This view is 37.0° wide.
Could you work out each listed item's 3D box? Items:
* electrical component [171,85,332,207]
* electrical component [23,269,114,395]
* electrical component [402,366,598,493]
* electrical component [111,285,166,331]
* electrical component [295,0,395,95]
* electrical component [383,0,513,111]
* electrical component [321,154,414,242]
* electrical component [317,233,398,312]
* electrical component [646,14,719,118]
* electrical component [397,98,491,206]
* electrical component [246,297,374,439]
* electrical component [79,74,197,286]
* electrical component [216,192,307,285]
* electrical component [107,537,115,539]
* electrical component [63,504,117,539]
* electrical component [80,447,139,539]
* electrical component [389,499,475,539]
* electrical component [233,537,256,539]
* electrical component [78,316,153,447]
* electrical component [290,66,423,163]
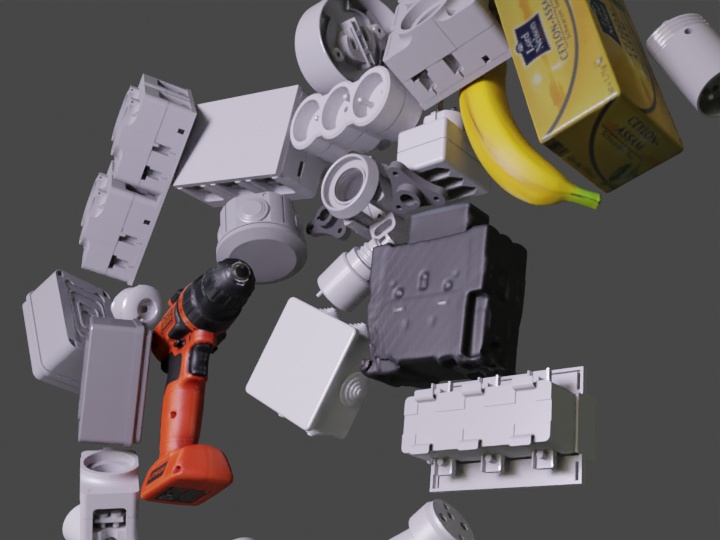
[{"bbox_3d":[-0.100,-0.113,1.026,0.150,0.062,0.089,-2,69,43],"label":"electrical component"},{"bbox_3d":[-0.297,0.066,1.109,0.057,0.078,0.113,-40,48,18],"label":"electrical component"},{"bbox_3d":[0.093,0.108,0.735,0.121,0.063,0.078,-13,62,39],"label":"electrical component"},{"bbox_3d":[-0.230,0.039,1.086,0.062,0.048,0.048,0,70,50],"label":"electrical component"},{"bbox_3d":[-0.007,-0.198,0.959,0.064,0.099,0.099,-6,66,48],"label":"electrical component"},{"bbox_3d":[0.075,-0.211,0.873,0.089,0.061,0.150,-29,30,30],"label":"electrical component"},{"bbox_3d":[0.005,-0.063,0.907,0.058,0.057,0.078,-36,49,25],"label":"electrical component"},{"bbox_3d":[0.000,0.000,0.892,0.078,0.040,0.040,-45,46,17],"label":"electrical component"},{"bbox_3d":[0.233,-0.147,0.746,0.043,0.043,0.081,-42,47,20],"label":"electrical component"},{"bbox_3d":[0.069,-0.102,0.861,0.047,0.066,0.076,-15,60,38],"label":"electrical component"},{"bbox_3d":[-0.034,0.081,0.878,0.100,0.048,0.099,24,87,46],"label":"electrical component"},{"bbox_3d":[-0.228,-0.094,1.082,0.186,0.060,0.105,-66,19,15],"label":"electrical component"},{"bbox_3d":[-0.088,-0.028,0.961,0.080,0.080,0.051,-32,46,28],"label":"electrical component"},{"bbox_3d":[-0.206,0.268,0.940,0.077,0.043,0.079,-47,65,15],"label":"electrical component"},{"bbox_3d":[-0.243,0.246,0.993,0.055,0.045,0.045,26,88,46],"label":"electrical component"},{"bbox_3d":[-0.225,0.197,0.962,0.089,0.050,0.055,-132,45,-70],"label":"electrical component"},{"bbox_3d":[0.046,0.193,0.750,0.055,0.045,0.045,-46,46,16],"label":"electrical component"},{"bbox_3d":[-0.092,0.247,0.846,0.055,0.055,0.047,-52,48,10],"label":"electrical component"},{"bbox_3d":[-0.229,0.100,0.997,0.109,0.056,0.108,-175,91,-76],"label":"electrical component"},{"bbox_3d":[0.008,-0.125,0.921,0.138,0.074,0.052,-12,65,51],"label":"electrical component"}]
